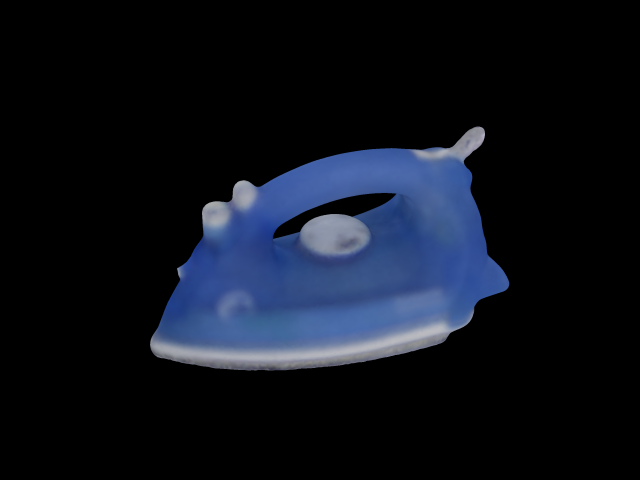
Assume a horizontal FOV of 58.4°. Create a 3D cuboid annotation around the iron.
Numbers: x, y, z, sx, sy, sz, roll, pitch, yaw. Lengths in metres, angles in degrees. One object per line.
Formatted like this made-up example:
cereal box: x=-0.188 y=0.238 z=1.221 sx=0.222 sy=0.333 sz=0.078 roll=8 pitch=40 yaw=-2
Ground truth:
iron: x=0.004 y=0.001 z=0.400 sx=0.259 sy=0.141 sz=0.118 roll=-11 pitch=35 yaw=-16
